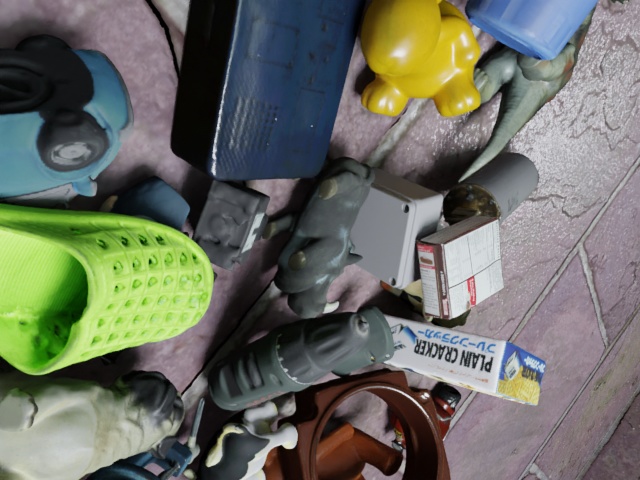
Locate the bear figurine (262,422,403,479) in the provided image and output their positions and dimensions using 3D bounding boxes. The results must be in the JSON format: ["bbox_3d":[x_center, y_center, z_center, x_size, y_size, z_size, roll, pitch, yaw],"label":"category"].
[{"bbox_3d":[0.002,0.324,0.744,0.195,0.132,0.120,7,108,-51],"label":"bear figurine"}]

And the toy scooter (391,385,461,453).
[{"bbox_3d":[0.178,0.329,0.946,0.184,0.075,0.135,7,110,-49],"label":"toy scooter"}]

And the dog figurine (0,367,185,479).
[{"bbox_3d":[-0.226,0.141,0.446,0.121,0.172,0.190,-63,161,2],"label":"dog figurine"}]

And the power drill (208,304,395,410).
[{"bbox_3d":[0.003,0.124,0.596,0.232,0.086,0.207,-29,169,30],"label":"power drill"}]

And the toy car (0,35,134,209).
[{"bbox_3d":[-0.206,-0.062,0.352,0.162,0.109,0.102,-17,146,-25],"label":"toy car"}]

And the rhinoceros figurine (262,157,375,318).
[{"bbox_3d":[-0.001,-0.002,0.594,0.112,0.073,0.190,-2,117,-46],"label":"rhinoceros figurine"}]

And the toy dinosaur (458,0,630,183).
[{"bbox_3d":[0.292,-0.259,0.686,0.192,0.131,0.404,4,116,-43],"label":"toy dinosaur"}]

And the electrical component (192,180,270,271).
[{"bbox_3d":[-0.081,-0.018,0.514,0.048,0.119,0.074,22,99,-1],"label":"electrical component"}]

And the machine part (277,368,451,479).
[{"bbox_3d":[0.058,0.275,0.686,0.201,0.087,0.201,-6,79,-25],"label":"machine part"}]

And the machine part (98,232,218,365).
[{"bbox_3d":[-0.162,0.060,0.506,0.139,0.039,0.084,-42,140,-18],"label":"machine part"}]

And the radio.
[{"bbox_3d":[-0.040,-0.167,0.462,0.131,0.073,0.229,-3,117,-42],"label":"radio"}]

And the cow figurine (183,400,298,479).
[{"bbox_3d":[-0.109,0.266,0.627,0.098,0.068,0.167,6,124,-54],"label":"cow figurine"}]

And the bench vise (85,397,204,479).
[{"bbox_3d":[-0.199,0.238,0.502,0.128,0.224,0.240,-64,168,15],"label":"bench vise"}]

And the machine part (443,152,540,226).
[{"bbox_3d":[0.238,-0.065,0.736,0.243,0.079,0.079,-31,133,-48],"label":"machine part"}]

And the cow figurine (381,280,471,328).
[{"bbox_3d":[0.153,0.070,0.733,0.085,0.127,0.194,-57,139,-6],"label":"cow figurine"}]

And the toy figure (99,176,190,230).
[{"bbox_3d":[-0.179,0.012,0.451,0.064,0.058,0.154,43,79,-1],"label":"toy figure"}]

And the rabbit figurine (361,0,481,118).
[{"bbox_3d":[0.094,-0.192,0.500,0.173,0.122,0.162,-23,128,-62],"label":"rabbit figurine"}]
